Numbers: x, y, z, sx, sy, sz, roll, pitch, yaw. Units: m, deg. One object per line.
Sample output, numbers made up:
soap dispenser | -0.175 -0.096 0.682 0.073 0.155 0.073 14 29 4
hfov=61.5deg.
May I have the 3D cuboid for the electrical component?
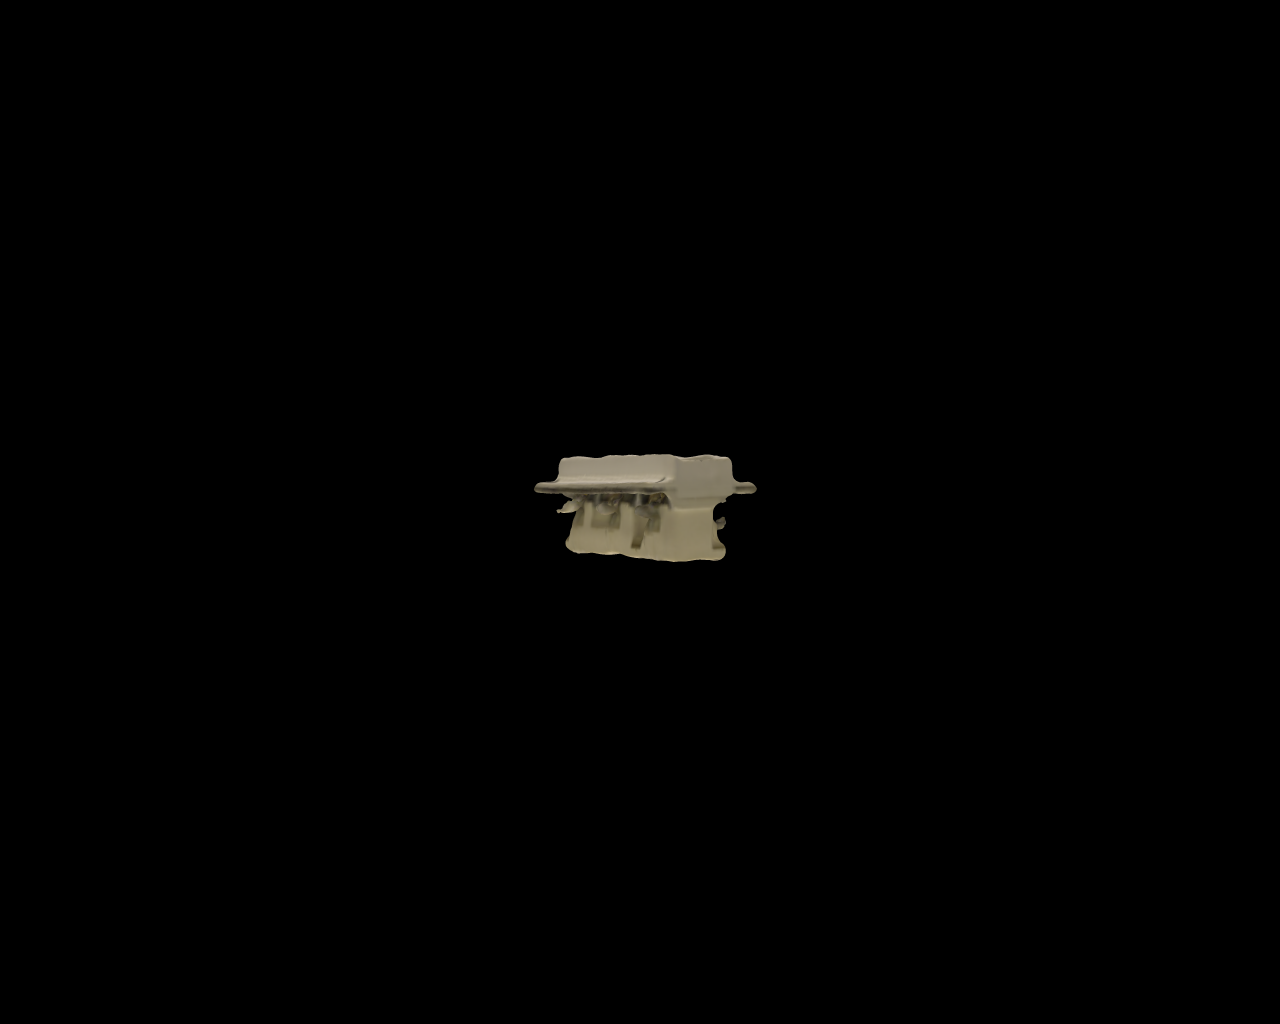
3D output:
electrical component | 0.001 -0.003 0.650 0.079 0.063 0.121 -2 3 -36
